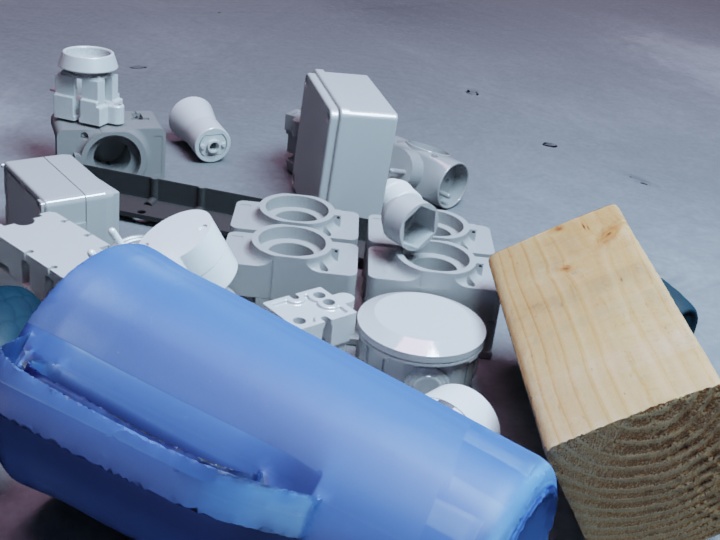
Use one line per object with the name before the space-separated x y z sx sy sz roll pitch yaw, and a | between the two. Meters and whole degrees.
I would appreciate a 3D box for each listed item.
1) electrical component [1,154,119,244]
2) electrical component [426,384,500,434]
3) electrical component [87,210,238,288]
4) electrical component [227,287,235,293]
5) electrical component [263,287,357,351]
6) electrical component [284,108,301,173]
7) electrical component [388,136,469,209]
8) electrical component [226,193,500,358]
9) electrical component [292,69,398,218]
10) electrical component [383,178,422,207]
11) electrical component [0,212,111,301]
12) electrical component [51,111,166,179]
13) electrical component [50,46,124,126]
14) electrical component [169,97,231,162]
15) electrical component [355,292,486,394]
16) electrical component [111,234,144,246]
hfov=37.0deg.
electrical component | -0.220 -0.044 0.786 0.061 0.061 0.096 -13 33 -34
electrical component | 0.044 0.093 0.588 0.055 0.055 0.047 22 27 28
electrical component | -0.135 0.010 0.632 0.052 0.073 0.138 5 46 38
electrical component | -0.089 0.038 0.674 0.045 0.045 0.055 -6 29 -25
electrical component | -0.033 0.047 0.657 0.066 0.055 0.048 -15 34 -37
electrical component | -0.043 -0.117 0.981 0.048 0.055 0.066 20 29 24
electrical component | 0.043 -0.088 0.947 0.077 0.044 0.079 28 17 35
electrical component | 0.000 0.000 0.754 0.186 0.060 0.105 6 26 -2
electrical component | -0.015 -0.098 0.893 0.056 0.108 0.108 2 27 -16
electrical component | 0.038 -0.050 0.893 0.035 0.035 0.061 -7 32 -26
electrical component | -0.194 0.008 0.696 0.089 0.055 0.050 27 33 35
electrical component | -0.215 -0.103 0.919 0.089 0.050 0.055 -4 28 -21
electrical component | -0.227 -0.155 0.896 0.066 0.055 0.048 13 25 15
electrical component | -0.146 -0.128 0.997 0.044 0.044 0.065 -8 35 -27
electrical component | 0.036 0.050 0.672 0.080 0.051 0.080 6 27 -3
electrical component | -0.148 0.003 0.731 0.043 0.043 0.081 -11 32 -32
